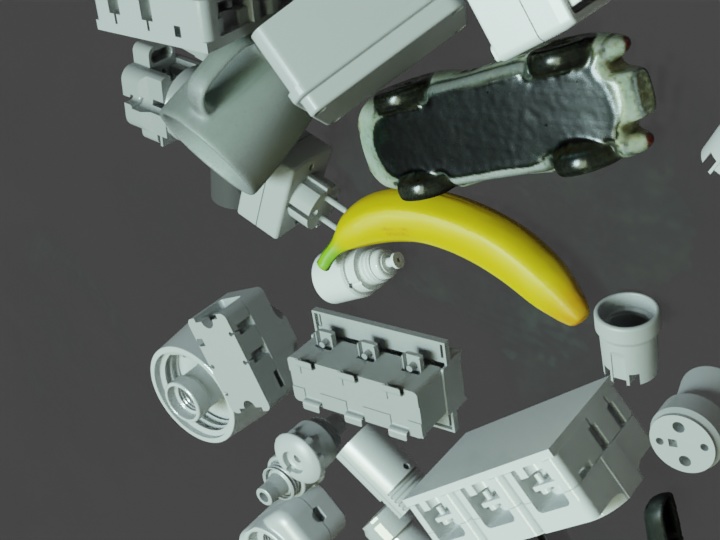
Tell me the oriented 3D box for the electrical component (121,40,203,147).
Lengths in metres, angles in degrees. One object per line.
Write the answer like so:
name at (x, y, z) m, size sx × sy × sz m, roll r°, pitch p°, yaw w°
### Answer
electrical component at (-0.137, -0.128, 0.800) m, size 0.057 × 0.058 × 0.078 m, roll 24°, pitch 130°, yaw 31°

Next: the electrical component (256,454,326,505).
electrical component at (-0.064, 0.180, 0.937) m, size 0.048 × 0.062 × 0.048 m, roll 22°, pitch 129°, yaw 29°

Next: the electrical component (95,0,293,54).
electrical component at (-0.076, -0.189, 0.639) m, size 0.089 × 0.150 × 0.061 m, roll 18°, pitch 128°, yaw 31°

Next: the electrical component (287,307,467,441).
electrical component at (0.010, 0.080, 0.807) m, size 0.121 × 0.063 × 0.078 m, roll 12°, pitch 124°, yaw 35°

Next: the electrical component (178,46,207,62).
electrical component at (-0.108, -0.184, 0.750) m, size 0.081 × 0.042 × 0.063 m, roll 33°, pitch 135°, yaw 21°

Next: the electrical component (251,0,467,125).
electrical component at (0.003, -0.140, 0.624) m, size 0.113 × 0.078 × 0.057 m, roll -35°, pitch 88°, yaw 7°

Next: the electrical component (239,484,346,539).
electrical component at (-0.065, 0.240, 0.980) m, size 0.053 × 0.059 × 0.095 m, roll 51°, pitch 137°, yaw 1°

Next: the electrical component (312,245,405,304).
electrical component at (0.000, 0.000, 0.779) m, size 0.078 × 0.040 × 0.040 m, roll -15°, pitch 107°, yaw 44°

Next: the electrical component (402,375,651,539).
electrical component at (0.115, 0.141, 0.738) m, size 0.061 × 0.089 × 0.150 m, roll 55°, pitch 137°, yaw -2°

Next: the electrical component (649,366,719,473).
electrical component at (0.206, 0.090, 0.651) m, size 0.045 × 0.055 × 0.045 m, roll 22°, pitch 129°, yaw 30°

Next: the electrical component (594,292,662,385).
electrical component at (0.167, 0.043, 0.666) m, size 0.040 × 0.040 × 0.046 m, roll 13°, pitch 131°, yaw 34°

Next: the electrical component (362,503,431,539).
electrical component at (0.035, 0.221, 0.892) m, size 0.055 × 0.045 × 0.045 m, roll 46°, pitch 137°, yaw 7°

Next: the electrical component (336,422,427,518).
electrical component at (0.025, 0.163, 0.864) m, size 0.081 × 0.043 × 0.043 m, roll 44°, pitch 137°, yaw 9°

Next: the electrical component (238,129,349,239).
electrical component at (-0.040, -0.055, 0.773) m, size 0.077 × 0.047 × 0.065 m, roll 35°, pitch 134°, yaw 18°

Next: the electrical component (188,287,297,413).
electrical component at (-0.090, 0.064, 0.887) m, size 0.050 × 0.056 × 0.089 m, roll -11°, pitch 109°, yaw 44°

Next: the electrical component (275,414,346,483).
electrical component at (-0.036, 0.142, 0.888) m, size 0.048 × 0.062 × 0.048 m, roll 22°, pitch 129°, yaw 30°

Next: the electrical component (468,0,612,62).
electrical component at (0.089, -0.172, 0.573) m, size 0.061 × 0.062 × 0.096 m, roll -20°, pitch 103°, yaw 46°

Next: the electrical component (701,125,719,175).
electrical component at (0.205, -0.069, 0.560) m, size 0.040 × 0.040 × 0.046 m, roll 41°, pitch 142°, yaw 12°

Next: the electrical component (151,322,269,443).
electrical component at (-0.137, 0.101, 0.949) m, size 0.108 × 0.060 × 0.108 m, roll 22°, pitch 129°, yaw 29°
